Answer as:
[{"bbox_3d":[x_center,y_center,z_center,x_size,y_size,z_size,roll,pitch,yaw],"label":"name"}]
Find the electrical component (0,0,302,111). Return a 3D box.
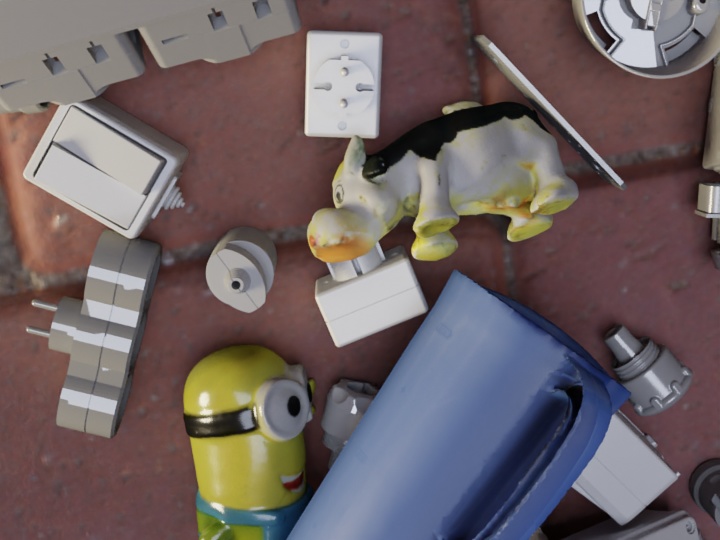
[{"bbox_3d":[-0.138,-0.172,0.639,0.186,0.060,0.105,-15,70,2],"label":"electrical component"}]

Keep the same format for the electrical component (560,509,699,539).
[{"bbox_3d":[0.181,0.227,0.725,0.109,0.056,0.108,-11,89,-35],"label":"electrical component"}]

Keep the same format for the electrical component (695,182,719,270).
[{"bbox_3d":[0.264,-0.028,0.712,0.078,0.058,0.057,1,100,-2],"label":"electrical component"}]

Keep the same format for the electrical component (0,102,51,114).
[{"bbox_3d":[-0.226,-0.117,0.685,0.046,0.040,0.040,-8,103,5],"label":"electrical component"}]

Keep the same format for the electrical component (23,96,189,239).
[{"bbox_3d":[-0.156,-0.064,0.687,0.096,0.061,0.061,30,100,-8],"label":"electrical component"}]

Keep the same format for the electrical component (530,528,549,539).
[{"bbox_3d":[0.131,0.278,0.775,0.089,0.061,0.150,-29,102,5],"label":"electrical component"}]

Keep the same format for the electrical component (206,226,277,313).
[{"bbox_3d":[-0.077,0.000,0.694,0.043,0.081,0.043,0,103,-2],"label":"electrical component"}]

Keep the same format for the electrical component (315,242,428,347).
[{"bbox_3d":[0.000,0.000,0.714,0.066,0.047,0.076,-22,103,3],"label":"electrical component"}]

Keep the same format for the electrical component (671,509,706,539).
[{"bbox_3d":[0.237,0.209,0.773,0.040,0.040,0.078,-18,103,2],"label":"electrical component"}]

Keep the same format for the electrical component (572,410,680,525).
[{"bbox_3d":[0.168,0.129,0.742,0.061,0.061,0.096,-44,100,8],"label":"electrical component"}]

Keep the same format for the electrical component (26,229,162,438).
[{"bbox_3d":[-0.183,0.039,0.714,0.074,0.052,0.138,15,102,-5],"label":"electrical component"}]

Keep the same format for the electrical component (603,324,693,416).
[{"bbox_3d":[0.193,0.066,0.738,0.048,0.048,0.062,-41,94,7],"label":"electrical component"}]

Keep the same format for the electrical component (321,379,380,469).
[{"bbox_3d":[-0.006,0.110,0.741,0.043,0.043,0.062,14,103,-5],"label":"electrical component"}]

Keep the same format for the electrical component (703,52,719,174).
[{"bbox_3d":[0.253,-0.105,0.672,0.048,0.100,0.099,7,91,1],"label":"electrical component"}]

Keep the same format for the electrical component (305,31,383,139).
[{"bbox_3d":[-0.010,-0.115,0.672,0.047,0.076,0.065,2,103,-2],"label":"electrical component"}]

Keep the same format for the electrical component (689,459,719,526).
[{"bbox_3d":[0.260,0.161,0.760,0.040,0.046,0.040,0,103,-1],"label":"electrical component"}]

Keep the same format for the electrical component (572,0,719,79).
[{"bbox_3d":[0.182,-0.171,0.672,0.099,0.064,0.099,0,103,-2],"label":"electrical component"}]
